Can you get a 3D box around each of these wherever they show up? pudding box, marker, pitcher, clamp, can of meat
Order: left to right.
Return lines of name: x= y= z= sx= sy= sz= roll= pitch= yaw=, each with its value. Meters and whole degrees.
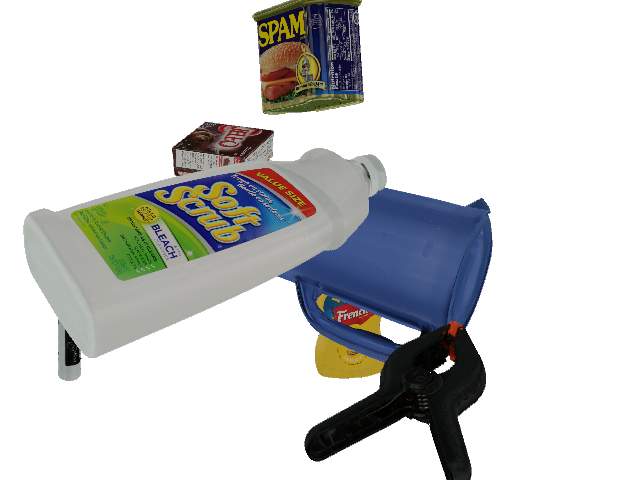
marker: x=-0.207 y=0.061 z=0.880 sx=0.020 sy=0.121 sz=0.020 roll=5 pitch=26 yaw=-3
pudding box: x=-0.114 y=-0.105 z=1.266 sx=0.090 sy=0.039 sz=0.113 roll=8 pitch=26 yaw=13
can of meat: x=-0.010 y=-0.150 z=0.876 sx=0.057 sy=0.084 sz=0.102 roll=-5 pitch=2 yaw=-35
pitcher: x=0.036 y=0.013 z=1.043 sx=0.243 sy=0.145 sz=0.149 roll=17 pitch=22 yaw=20
clamp: x=0.081 y=0.119 z=0.776 sx=0.120 sy=0.039 sz=0.171 roll=19 pitch=41 yaw=29

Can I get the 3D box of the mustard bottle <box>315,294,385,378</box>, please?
mustard bottle: x=0.041 y=0.090 z=1.444 sx=0.096 sy=0.192 sz=0.058 roll=-2 pitch=20 yaw=-6

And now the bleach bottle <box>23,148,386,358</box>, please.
bleach bottle: x=-0.066 y=-0.012 z=0.732 sx=0.250 sy=0.103 sz=0.068 roll=-24 pitch=-31 yaw=-28
